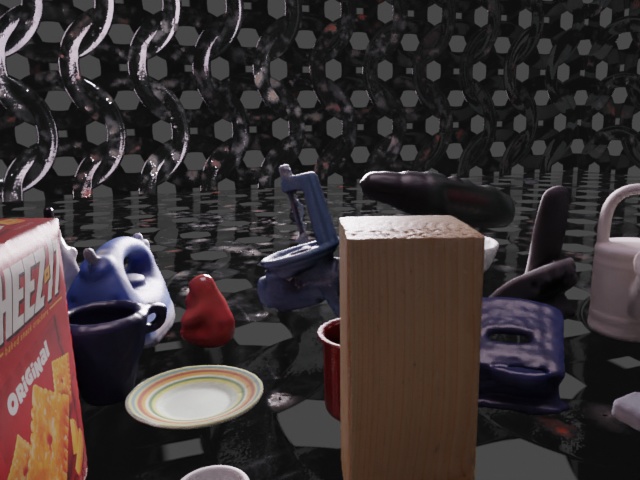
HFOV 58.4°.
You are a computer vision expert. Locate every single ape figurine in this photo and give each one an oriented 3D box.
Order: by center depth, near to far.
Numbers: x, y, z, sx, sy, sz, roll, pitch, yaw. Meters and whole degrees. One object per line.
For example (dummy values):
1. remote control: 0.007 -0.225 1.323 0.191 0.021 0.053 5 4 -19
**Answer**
1. ape figurine: -0.147 0.088 0.734 0.075 0.092 0.078 7 15 36

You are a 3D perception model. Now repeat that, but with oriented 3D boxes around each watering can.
1. watering can: 0.406 0.026 0.730 0.101 0.194 0.173 -2 12 -3

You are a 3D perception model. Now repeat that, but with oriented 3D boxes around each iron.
1. iron: -0.262 0.056 0.778 0.118 0.141 0.258 -1 12 1

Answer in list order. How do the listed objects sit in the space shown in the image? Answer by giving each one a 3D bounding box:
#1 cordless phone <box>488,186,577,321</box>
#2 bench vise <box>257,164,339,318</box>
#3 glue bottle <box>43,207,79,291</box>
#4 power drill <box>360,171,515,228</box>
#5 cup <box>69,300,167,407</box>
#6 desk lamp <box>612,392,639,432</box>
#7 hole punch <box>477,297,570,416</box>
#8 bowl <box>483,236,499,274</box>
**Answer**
1. cordless phone: 0.294 0.020 0.791 0.093 0.185 0.148 10 16 44
2. bench vise: 0.009 0.000 0.828 0.207 0.220 0.121 0 12 4
3. glue bottle: -0.361 0.040 0.785 0.037 0.173 0.078 4 13 24
4. power drill: 0.170 0.002 0.836 0.230 0.208 0.075 -4 12 -12
5. cup: -0.211 0.116 0.596 0.091 0.095 0.118 10 16 44
6. desk lamp: 0.351 0.076 0.446 0.118 0.213 0.202 -8 13 -28
7. hole punch: 0.194 0.114 0.581 0.108 0.091 0.101 3 12 18
8. bowl: 0.222 0.037 0.990 0.167 0.075 0.167 -1 12 0
